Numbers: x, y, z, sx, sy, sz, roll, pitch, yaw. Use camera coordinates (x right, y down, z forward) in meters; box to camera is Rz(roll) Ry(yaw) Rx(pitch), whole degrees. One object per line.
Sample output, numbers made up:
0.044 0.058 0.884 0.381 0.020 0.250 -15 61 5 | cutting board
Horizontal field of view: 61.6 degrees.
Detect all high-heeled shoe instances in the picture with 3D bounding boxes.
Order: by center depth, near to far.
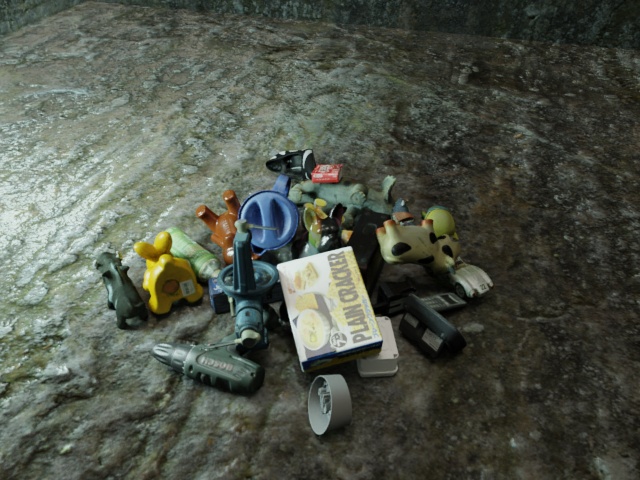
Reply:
-0.087 -0.216 1.579 0.145 0.086 0.249 -13 20 -3 | high-heeled shoe

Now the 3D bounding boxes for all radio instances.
0.105 0.039 1.252 0.073 0.130 0.230 11 39 15 | radio

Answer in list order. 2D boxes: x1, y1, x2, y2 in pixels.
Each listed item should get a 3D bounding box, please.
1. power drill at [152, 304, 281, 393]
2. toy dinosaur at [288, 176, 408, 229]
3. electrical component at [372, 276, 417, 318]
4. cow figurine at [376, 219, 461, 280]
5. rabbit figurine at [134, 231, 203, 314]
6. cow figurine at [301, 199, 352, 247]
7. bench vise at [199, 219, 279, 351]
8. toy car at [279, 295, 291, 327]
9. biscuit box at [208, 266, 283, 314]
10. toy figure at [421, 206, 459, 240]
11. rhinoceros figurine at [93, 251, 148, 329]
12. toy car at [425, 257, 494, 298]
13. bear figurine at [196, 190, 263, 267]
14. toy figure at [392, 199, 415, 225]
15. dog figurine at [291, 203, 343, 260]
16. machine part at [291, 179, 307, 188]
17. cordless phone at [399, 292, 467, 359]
-0.193 0.201 1.089 0.232 0.085 0.207 19 38 21 | power drill
0.053 -0.121 1.476 0.405 0.131 0.192 14 27 24 | toy dinosaur
0.150 0.133 1.181 0.119 0.074 0.048 -15 41 -14 | electrical component
0.227 0.022 1.189 0.195 0.085 0.127 0 74 -22 | cow figurine
-0.361 0.066 1.224 0.122 0.162 0.173 -27 27 -14 | rabbit figurine
0.022 -0.021 1.374 0.167 0.098 0.068 42 47 16 | cow figurine
-0.140 0.083 1.011 0.129 0.240 0.224 2 27 5 | bench vise
-0.022 0.132 1.154 0.109 0.102 0.161 14 62 12 | toy car
-0.149 0.108 1.219 0.203 0.062 0.059 -10 38 -13 | biscuit box
0.299 -0.046 1.366 0.082 0.089 0.180 -17 13 16 | toy figure
-0.445 0.105 1.186 0.073 0.112 0.190 -23 52 -23 | rhinoceros figurine
0.317 0.072 1.256 0.073 0.056 0.202 -18 33 -22 | toy car
-0.223 -0.013 1.328 0.120 0.131 0.196 -28 36 5 | bear figurine
0.222 -0.034 1.363 0.058 0.064 0.154 -15 67 -20 | toy figure
-0.003 -0.004 1.238 0.108 0.219 0.192 -6 39 -14 | dog figurine
-0.008 -0.166 1.589 0.139 0.039 0.084 -26 37 -27 | machine part
0.273 0.168 1.142 0.184 0.088 0.147 -7 34 -40 | cordless phone
